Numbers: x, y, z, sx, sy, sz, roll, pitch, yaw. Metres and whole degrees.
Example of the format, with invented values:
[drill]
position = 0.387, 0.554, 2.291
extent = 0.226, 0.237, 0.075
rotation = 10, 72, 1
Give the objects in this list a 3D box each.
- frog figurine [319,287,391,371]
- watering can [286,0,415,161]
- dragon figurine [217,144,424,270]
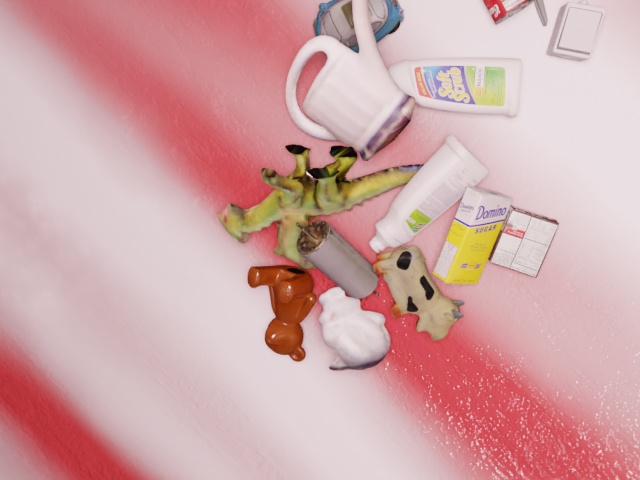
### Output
[frog figurine]
position = 0.066, 0.169, 1.014
extent = 0.138, 0.122, 0.159
rotation = -12, 92, -19
[watering can]
position = 0.064, -0.265, 0.861
extent = 0.224, 0.106, 0.341
rotation = 37, 145, -5
[dragon figurine]
position = 0.003, -0.050, 0.998
extent = 0.410, 0.125, 0.237
rotation = 4, 123, -3
